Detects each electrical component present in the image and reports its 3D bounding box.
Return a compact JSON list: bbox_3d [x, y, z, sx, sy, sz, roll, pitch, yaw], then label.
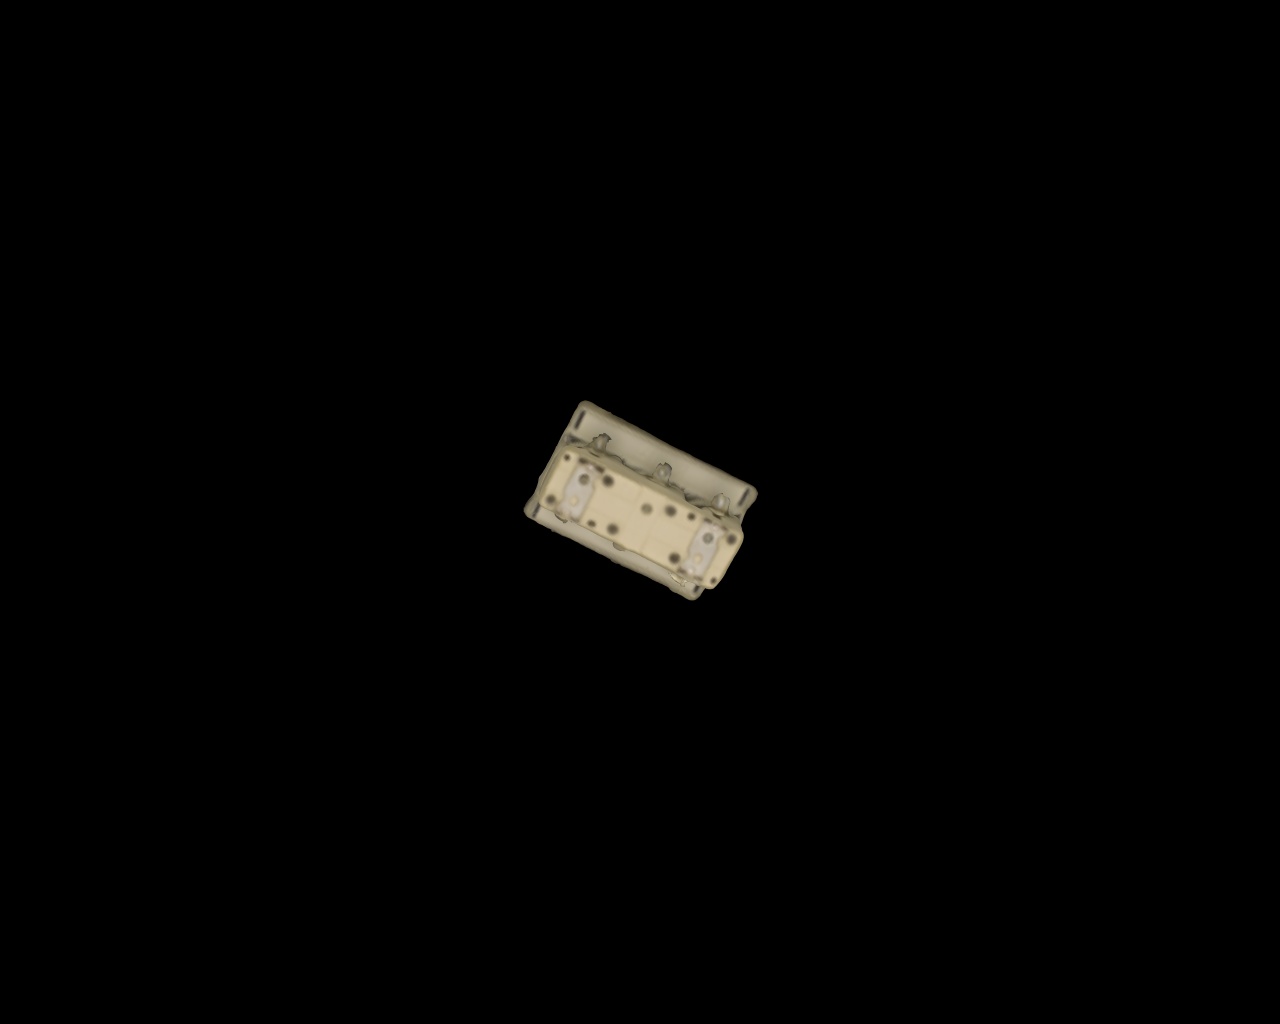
[{"bbox_3d":[0.001,-0.003,0.650,0.121,0.078,0.063,27,14,-7],"label":"electrical component"}]
